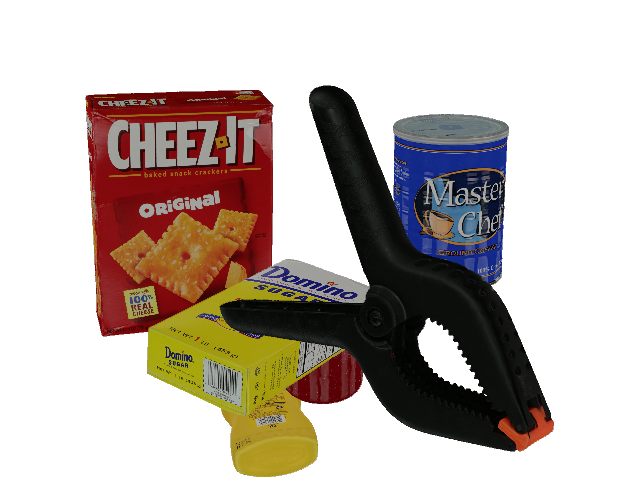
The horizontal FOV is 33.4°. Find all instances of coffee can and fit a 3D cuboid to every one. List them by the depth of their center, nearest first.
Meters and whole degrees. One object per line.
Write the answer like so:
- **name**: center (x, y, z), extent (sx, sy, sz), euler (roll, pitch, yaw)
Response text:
- **coffee can**: center (0.117, -0.036, 0.970), extent (0.103, 0.140, 0.103), euler (-1, 18, 0)

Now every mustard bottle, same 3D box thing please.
- **mustard bottle**: center (-0.068, 0.196, 1.256), extent (0.096, 0.058, 0.192), euler (-9, 29, -10)

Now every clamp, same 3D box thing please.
- **clamp**: center (0.039, 0.027, 0.563), extent (0.210, 0.165, 0.036), euler (35, 31, 30)

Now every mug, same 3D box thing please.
- **mug**: center (0.013, 0.106, 1.063), extent (0.117, 0.081, 0.093), euler (-8, 27, -14)

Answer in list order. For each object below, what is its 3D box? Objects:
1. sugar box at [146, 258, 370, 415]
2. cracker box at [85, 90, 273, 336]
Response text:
- **sugar box**: center (-0.039, 0.067, 0.815), extent (0.093, 0.048, 0.175), euler (19, 29, 28)
- **cracker box**: center (-0.128, -0.026, 0.985), extent (0.164, 0.214, 0.072), euler (-4, 20, -16)
